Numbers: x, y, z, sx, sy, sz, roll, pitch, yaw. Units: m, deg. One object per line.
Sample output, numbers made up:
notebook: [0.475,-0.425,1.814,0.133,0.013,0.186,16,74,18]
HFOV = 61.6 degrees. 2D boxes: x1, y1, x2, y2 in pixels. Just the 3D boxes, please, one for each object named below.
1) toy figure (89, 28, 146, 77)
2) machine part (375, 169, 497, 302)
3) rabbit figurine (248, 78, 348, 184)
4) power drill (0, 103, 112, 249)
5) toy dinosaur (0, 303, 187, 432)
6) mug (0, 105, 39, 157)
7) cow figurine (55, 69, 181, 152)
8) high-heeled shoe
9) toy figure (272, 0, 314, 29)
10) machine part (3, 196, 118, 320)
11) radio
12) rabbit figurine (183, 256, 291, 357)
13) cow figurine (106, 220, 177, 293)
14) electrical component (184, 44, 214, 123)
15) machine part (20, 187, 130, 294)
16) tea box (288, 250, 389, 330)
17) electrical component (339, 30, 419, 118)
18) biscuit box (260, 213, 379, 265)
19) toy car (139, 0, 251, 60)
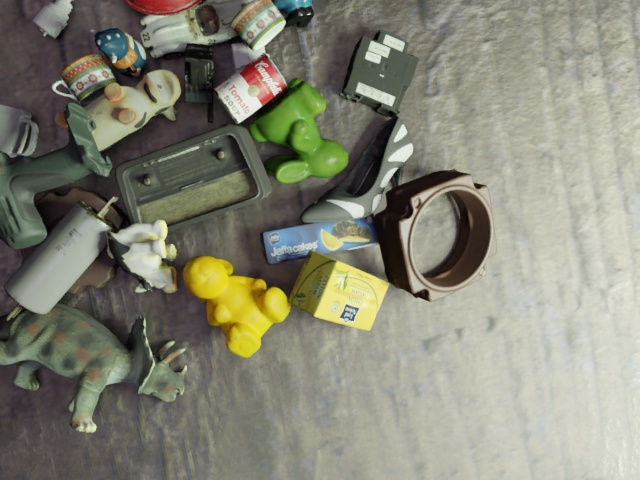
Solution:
toy figure: [-0.312,-0.297,0.843,0.064,0.154,0.057,28,90,-8]
machine part: [0.207,-0.009,0.938,0.201,0.087,0.200,-21,110,-20]
rabbit figurine: [-0.027,-0.164,0.917,0.159,0.121,0.170,-45,113,-1]
power drill: [-0.427,-0.119,0.781,0.207,0.086,0.232,-26,84,-3]
toy dinosaur: [-0.413,0.173,0.870,0.405,0.131,0.192,27,76,-5]
mug: [-0.503,-0.160,0.856,0.110,0.081,0.107,17,97,3]
cow figurine: [-0.312,-0.210,0.875,0.195,0.127,0.085,-29,96,7]
high-heeled shoe: [0.065,-0.121,0.926,0.249,0.086,0.145,-21,114,-31]
toy figure: [-0.058,-0.458,0.912,0.089,0.082,0.180,-21,93,23]
machine part: [-0.395,0.026,0.824,0.079,0.079,0.243,41,85,-8]
radio: [-0.207,-0.097,0.881,0.230,0.073,0.131,-18,96,7]
rabbit figurine: [-0.154,0.082,0.883,0.122,0.162,0.173,-48,120,-3]
cow figurine: [-0.282,0.038,0.864,0.098,0.167,0.068,-4,55,-7]
electrical component: [-0.200,-0.257,0.895,0.048,0.075,0.119,2,131,-11]
machine part: [-0.403,0.000,0.890,0.179,0.056,0.179,0,92,-11]
tea box: [0.036,0.088,0.912,0.169,0.068,0.098,22,89,-51]
electrical component: [0.108,-0.300,0.960,0.115,0.058,0.134,21,89,-12]
biscuit box: [-0.002,-0.003,0.950,0.203,0.063,0.059,-11,92,-9]
toy car: [-0.203,-0.362,0.907,0.202,0.056,0.073,-17,95,-8]
